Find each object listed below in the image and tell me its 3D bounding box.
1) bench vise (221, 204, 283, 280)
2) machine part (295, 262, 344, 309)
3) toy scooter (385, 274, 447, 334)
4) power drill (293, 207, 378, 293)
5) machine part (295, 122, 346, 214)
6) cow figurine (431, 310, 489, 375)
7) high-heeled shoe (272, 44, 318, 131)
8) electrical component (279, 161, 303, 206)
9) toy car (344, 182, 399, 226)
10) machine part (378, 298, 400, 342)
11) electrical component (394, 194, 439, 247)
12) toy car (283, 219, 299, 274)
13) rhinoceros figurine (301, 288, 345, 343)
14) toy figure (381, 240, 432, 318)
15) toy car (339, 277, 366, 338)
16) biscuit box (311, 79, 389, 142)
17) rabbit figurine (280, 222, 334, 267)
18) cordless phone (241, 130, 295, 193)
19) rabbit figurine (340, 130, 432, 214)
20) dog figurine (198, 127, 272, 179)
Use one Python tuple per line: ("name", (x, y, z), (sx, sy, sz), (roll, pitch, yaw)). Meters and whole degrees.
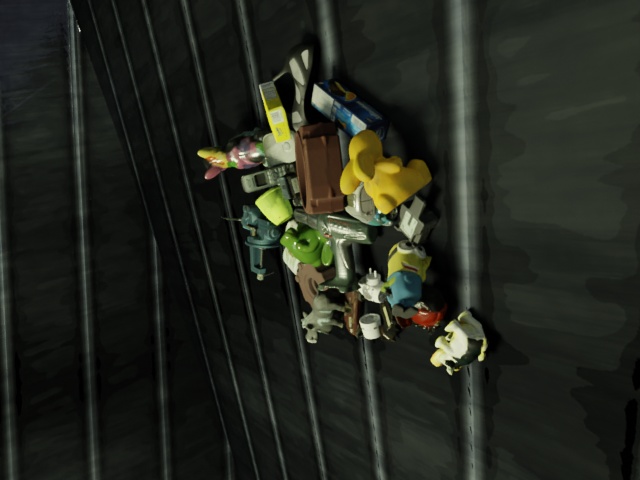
("bench vise", (-0.204, 0.007, 1.751), (0.224, 0.129, 0.240), (15, 109, 42))
("machine part", (-0.003, 0.132, 1.580), (0.180, 0.056, 0.179), (36, 138, 41))
("toy scooter", (0.216, 0.158, 1.221), (0.184, 0.075, 0.135), (28, 133, 53))
("power drill", (0.033, 0.022, 1.345), (0.232, 0.086, 0.207), (5, 96, 30))
("machine part", (-0.004, -0.161, 1.231), (0.201, 0.087, 0.201), (-150, 51, -81))
("cow figurine", (0.300, 0.234, 1.145), (0.098, 0.068, 0.167), (45, 144, 26))
("high-heeled shoe", (-0.014, -0.343, 1.300), (0.145, 0.086, 0.248), (-25, 107, 30))
("electrical component", (-0.036, -0.150, 1.368), (0.058, 0.134, 0.114), (1, 109, 59))
("toy car", (0.105, -0.098, 1.205), (0.109, 0.103, 0.161), (26, 133, 48))
("machine part", (0.171, 0.205, 1.330), (0.138, 0.039, 0.084), (87, 166, -53))
("electrical component", (0.205, -0.051, 1.125), (0.075, 0.048, 0.119), (47, 144, 32))
("toy car", (-0.073, 0.024, 1.621), (0.074, 0.056, 0.201), (46, 143, 33))
("rhinoceros figurine", (0.005, 0.214, 1.483), (0.190, 0.112, 0.073), (104, 152, -42))
("toy figure", (0.178, 0.080, 1.148), (0.089, 0.082, 0.180), (-25, 43, 43))
("toy car", (0.089, 0.186, 1.471), (0.089, 0.053, 0.201), (35, 136, 40))
("biscuit box", (0.064, -0.283, 1.189), (0.203, 0.063, 0.059), (46, 144, 32))
("rabbit figurine", (-0.003, -0.004, 1.436), (0.170, 0.121, 0.159), (-42, 76, 43))
("cordless phone", (-0.138, -0.210, 1.445), (0.089, 0.184, 0.146), (15, 122, 60))
("rabbit figurine", (0.112, -0.139, 1.089), (0.173, 0.162, 0.122), (59, 145, 2))
("dog figurine", (-0.235, -0.246, 1.547), (0.192, 0.219, 0.108), (17, 127, 55))
